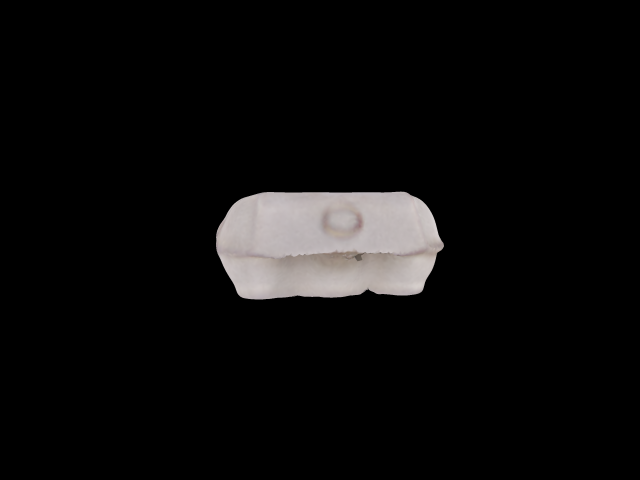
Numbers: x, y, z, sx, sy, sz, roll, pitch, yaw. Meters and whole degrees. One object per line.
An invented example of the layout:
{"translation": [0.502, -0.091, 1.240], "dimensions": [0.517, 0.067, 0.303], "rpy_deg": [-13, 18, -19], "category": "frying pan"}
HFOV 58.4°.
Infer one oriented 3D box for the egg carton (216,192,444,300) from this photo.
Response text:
{"translation": [0.004, 0.001, 0.400], "dimensions": [0.150, 0.069, 0.107], "rpy_deg": [-1, 4, -11], "category": "egg carton"}
